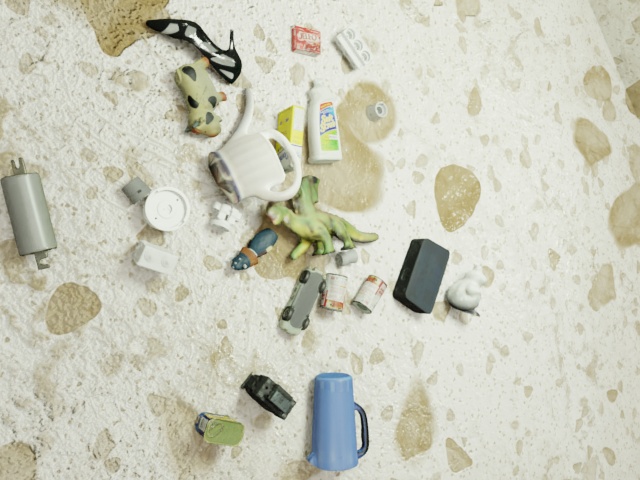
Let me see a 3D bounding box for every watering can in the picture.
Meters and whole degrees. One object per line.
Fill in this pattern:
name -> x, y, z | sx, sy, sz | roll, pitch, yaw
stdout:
watering can -> -0.194, -0.236, 1.366 | 0.226, 0.351, 0.102 | -26, -17, -16

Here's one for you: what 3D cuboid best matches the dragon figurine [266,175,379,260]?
dragon figurine -> 0.005, -0.075, 1.489 | 0.413, 0.243, 0.121 | -13, -4, -45

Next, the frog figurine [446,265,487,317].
frog figurine -> 0.501, 0.160, 1.742 | 0.122, 0.158, 0.138 | 13, 10, -3
